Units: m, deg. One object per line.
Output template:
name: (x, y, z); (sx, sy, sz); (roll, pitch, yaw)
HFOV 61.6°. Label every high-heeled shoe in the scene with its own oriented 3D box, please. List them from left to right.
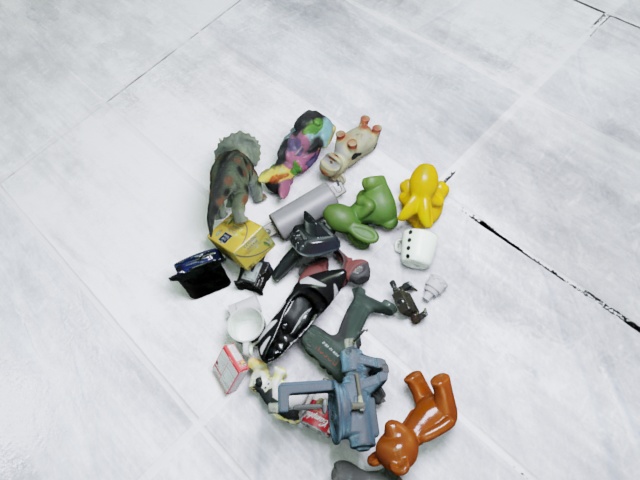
high-heeled shoe: (-0.040, 0.162, 1.157); (0.086, 0.145, 0.248); (42, 111, -13)

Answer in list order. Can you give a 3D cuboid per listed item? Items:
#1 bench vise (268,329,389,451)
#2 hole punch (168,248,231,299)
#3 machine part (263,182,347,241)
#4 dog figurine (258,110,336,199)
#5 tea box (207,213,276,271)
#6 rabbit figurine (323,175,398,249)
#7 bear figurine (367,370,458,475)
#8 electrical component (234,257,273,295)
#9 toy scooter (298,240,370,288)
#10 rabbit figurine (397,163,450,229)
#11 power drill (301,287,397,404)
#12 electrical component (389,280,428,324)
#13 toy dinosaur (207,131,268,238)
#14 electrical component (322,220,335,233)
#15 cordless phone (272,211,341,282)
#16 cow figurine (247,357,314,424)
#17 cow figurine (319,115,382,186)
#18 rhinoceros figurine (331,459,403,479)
bench vise: (0.018, 0.297, 1.049); (0.241, 0.128, 0.223); (-1, 71, -9)
hole punch: (-0.289, 0.067, 1.310); (0.142, 0.115, 0.092); (-19, 53, -1)
machine part: (-0.040, -0.072, 1.362); (0.243, 0.079, 0.079); (-30, 62, -9)
dog figurine: (-0.066, -0.213, 1.391); (0.108, 0.191, 0.219); (37, 60, -9)
tea box: (-0.194, 0.000, 1.311); (0.098, 0.068, 0.170); (-45, 34, -16)
rabbit figurine: (0.094, -0.056, 1.313); (0.170, 0.121, 0.159); (-18, 80, -14)
bear figurine: (0.174, 0.356, 1.049); (0.196, 0.120, 0.132); (-22, 93, -30)
electrical component: (-0.157, 0.069, 1.320); (0.075, 0.047, 0.119); (10, 64, 14)
toy scooter: (0.021, 0.068, 1.278); (0.184, 0.075, 0.135); (-21, 53, 0)
rabbit figurine: (0.237, -0.106, 1.282); (0.122, 0.173, 0.162); (18, 62, 14)
power drill: (0.089, 0.221, 1.188); (0.232, 0.086, 0.207); (27, 77, 24)
electrical component: (0.203, 0.138, 1.217); (0.045, 0.078, 0.102); (-34, 54, 18)
toy dinosaur: (-0.217, -0.156, 1.319); (0.131, 0.192, 0.405); (-10, 19, 4)
electrical component: (-0.003, -0.004, 1.350); (0.063, 0.021, 0.094); (31, 72, 23)
cordless phone: (-0.048, 0.034, 1.265); (0.184, 0.088, 0.147); (-50, 24, 4)
cow figurine: (-0.099, 0.325, 1.165); (0.168, 0.068, 0.098); (23, 74, 21)
cow figurine: (0.073, -0.229, 1.416); (0.086, 0.127, 0.195); (38, 59, 24)
rhinoceros figurine: (0.110, 0.488, 1.043); (0.191, 0.073, 0.112); (12, 54, 17)
